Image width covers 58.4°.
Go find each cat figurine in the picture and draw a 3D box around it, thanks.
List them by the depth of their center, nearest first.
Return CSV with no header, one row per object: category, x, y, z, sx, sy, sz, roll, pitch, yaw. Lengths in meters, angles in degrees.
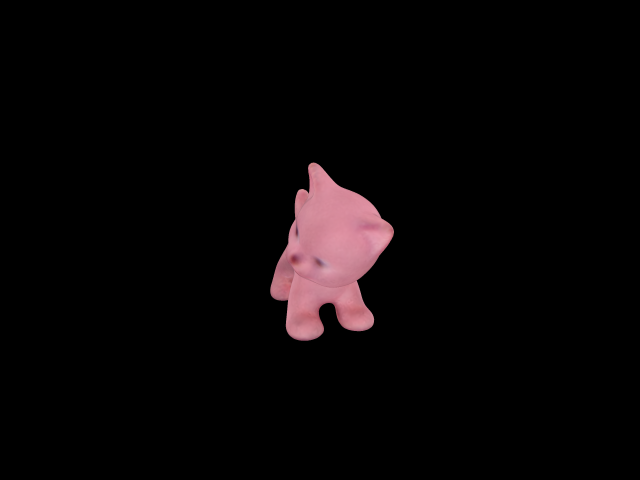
cat figurine,0.004,0.001,0.400,0.067,0.118,0.127,-6,19,-16
